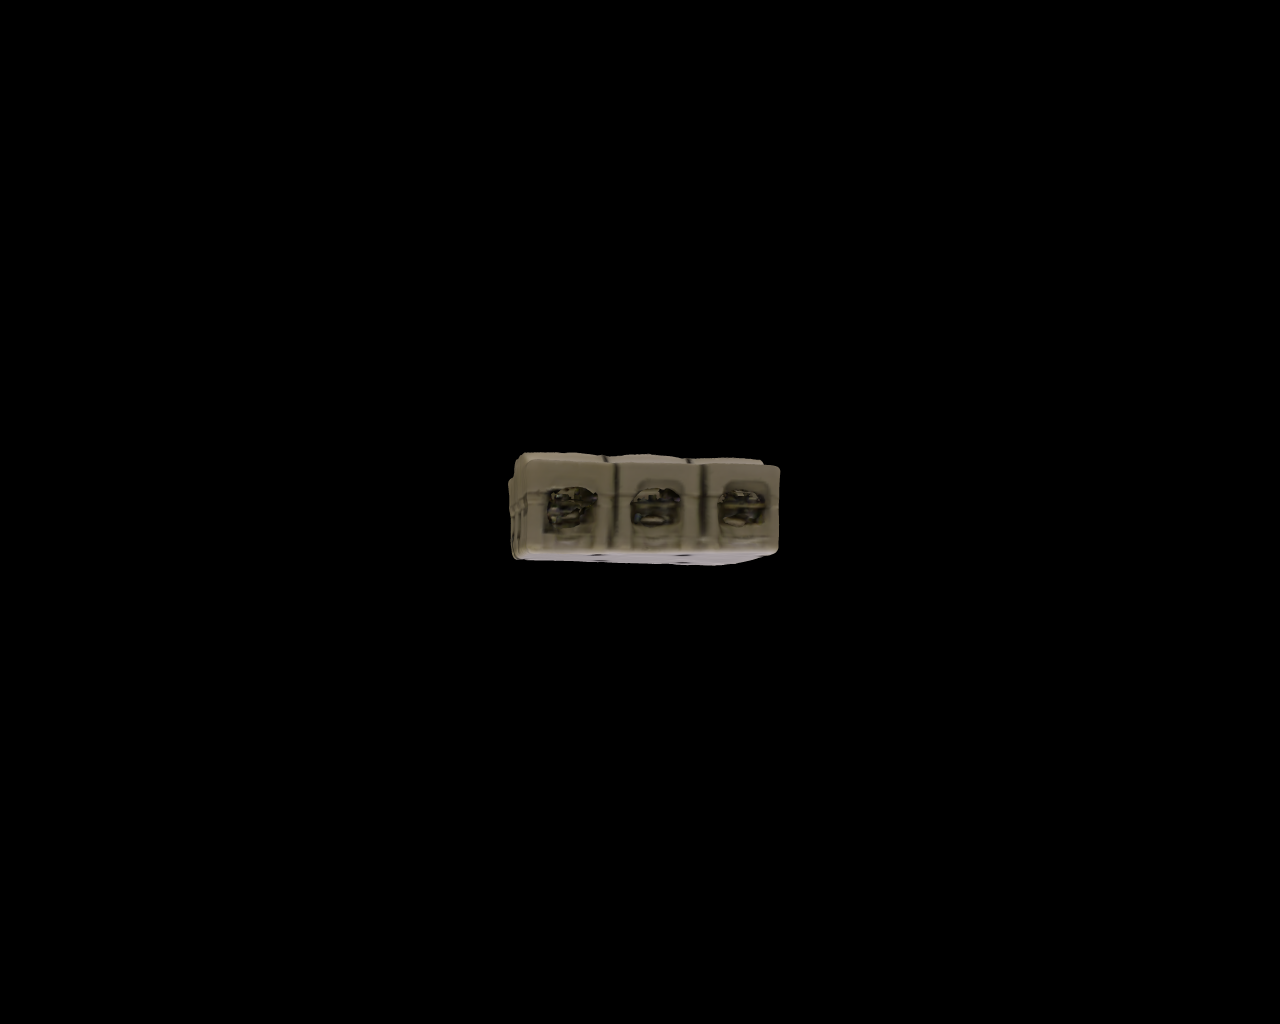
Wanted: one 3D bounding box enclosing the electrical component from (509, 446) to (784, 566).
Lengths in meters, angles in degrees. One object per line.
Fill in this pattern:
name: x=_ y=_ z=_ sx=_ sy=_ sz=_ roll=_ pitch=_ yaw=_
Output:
electrical component: x=0.001 y=-0.003 z=0.650 sx=0.150 sy=0.061 sz=0.089 roll=2 pitch=-7 yaw=-14
